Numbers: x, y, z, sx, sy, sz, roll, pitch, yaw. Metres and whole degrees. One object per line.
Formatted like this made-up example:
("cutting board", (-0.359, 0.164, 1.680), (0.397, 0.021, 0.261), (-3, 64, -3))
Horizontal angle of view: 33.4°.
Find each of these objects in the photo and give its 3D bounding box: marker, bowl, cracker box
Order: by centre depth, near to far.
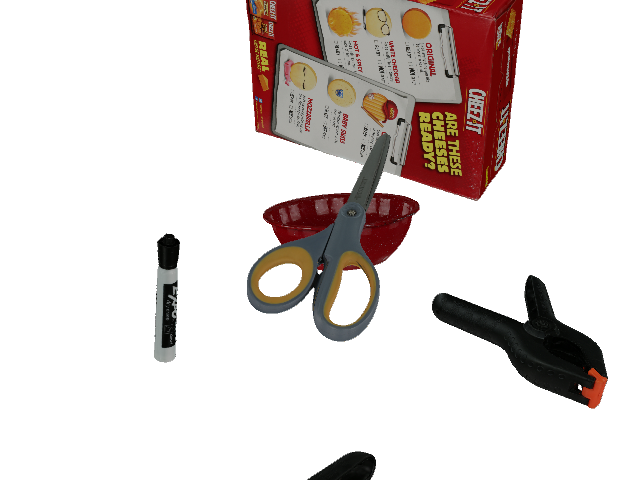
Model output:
("cracker box", (0.048, -0.142, 0.861), (0.214, 0.164, 0.072), (19, 44, 23))
("marker", (-0.132, 0.050, 0.917), (0.020, 0.121, 0.020), (5, 27, -3))
("bowl", (0.023, -0.007, 1.098), (0.162, 0.055, 0.162), (-4, 14, 1))

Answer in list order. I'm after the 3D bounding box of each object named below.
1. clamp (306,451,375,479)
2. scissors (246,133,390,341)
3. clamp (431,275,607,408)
("clamp", (-0.049, 0.191, 0.640), (0.210, 0.036, 0.164), (-4, 28, 2))
("scissors", (0.002, -0.011, 0.739), (0.096, 0.016, 0.201), (1, 44, 1))
("clamp", (0.193, 0.082, 0.931), (0.120, 0.039, 0.172), (-21, 41, -31))
